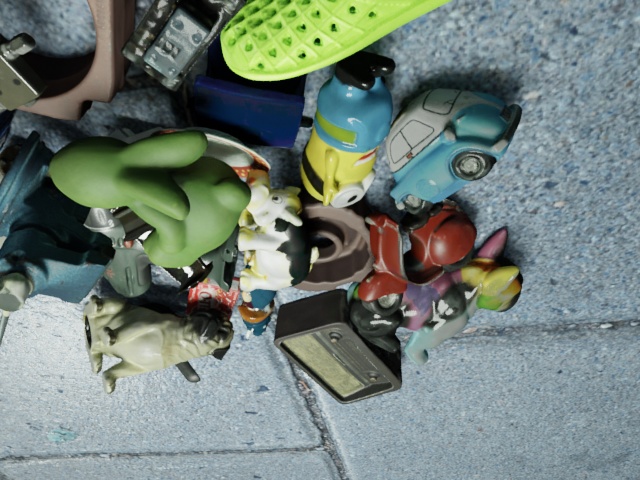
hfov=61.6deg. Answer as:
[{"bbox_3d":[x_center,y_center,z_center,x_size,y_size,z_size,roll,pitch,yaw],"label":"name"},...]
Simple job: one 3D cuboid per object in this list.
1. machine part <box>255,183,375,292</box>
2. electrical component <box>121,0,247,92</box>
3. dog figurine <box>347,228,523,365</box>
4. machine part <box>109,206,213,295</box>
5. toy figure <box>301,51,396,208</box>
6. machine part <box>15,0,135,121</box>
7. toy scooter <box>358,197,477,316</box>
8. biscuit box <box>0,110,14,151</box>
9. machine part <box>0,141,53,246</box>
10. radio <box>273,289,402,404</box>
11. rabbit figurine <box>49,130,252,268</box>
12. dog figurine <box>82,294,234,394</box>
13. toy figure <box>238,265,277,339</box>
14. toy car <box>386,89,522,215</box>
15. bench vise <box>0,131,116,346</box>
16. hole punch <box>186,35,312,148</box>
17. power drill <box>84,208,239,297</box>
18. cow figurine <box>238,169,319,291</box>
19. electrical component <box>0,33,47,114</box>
[{"bbox_3d":[-0.001,-0.002,0.716,0.179,0.056,0.179,3,138,2],"label":"machine part"},{"bbox_3d":[-0.111,-0.197,0.460,0.058,0.134,0.115,32,132,-26],"label":"electrical component"},{"bbox_3d":[0.167,0.065,0.742,0.191,0.108,0.219,29,127,-20],"label":"dog figurine"},{"bbox_3d":[-0.184,0.001,0.649,0.084,0.039,0.138,-25,116,11],"label":"machine part"},{"bbox_3d":[0.028,-0.114,0.574,0.082,0.089,0.180,-15,142,-20],"label":"toy figure"},{"bbox_3d":[-0.275,-0.221,0.483,0.201,0.087,0.201,12,135,-9],"label":"machine part"},{"bbox_3d":[0.113,0.000,0.657,0.184,0.075,0.135,-34,125,-16],"label":"toy scooter"},{"bbox_3d":[-0.450,-0.155,0.583,0.202,0.059,0.063,26,132,-22],"label":"biscuit box"},{"bbox_3d":[-0.391,-0.042,0.686,0.079,0.079,0.243,29,131,-24],"label":"machine part"},{"bbox_3d":[0.038,0.182,0.893,0.131,0.073,0.229,-21,132,24],"label":"radio"},{"bbox_3d":[-0.164,-0.044,0.518,0.170,0.121,0.159,17,166,-40],"label":"rabbit figurine"},{"bbox_3d":[-0.245,0.133,0.814,0.190,0.173,0.121,-8,126,-37],"label":"dog figurine"},{"bbox_3d":[-0.092,0.087,0.813,0.064,0.058,0.154,-6,137,-21],"label":"toy figure"},{"bbox_3d":[0.126,-0.106,0.575,0.103,0.109,0.161,46,138,-8],"label":"toy car"},{"bbox_3d":[-0.320,-0.035,0.512,0.240,0.224,0.129,29,130,-27],"label":"bench vise"},{"bbox_3d":[-0.071,-0.140,0.554,0.142,0.092,0.115,7,140,-8],"label":"hole punch"},{"bbox_3d":[-0.210,-0.003,0.713,0.207,0.086,0.231,5,135,-7],"label":"power drill"},{"bbox_3d":[-0.047,-0.007,0.622,0.098,0.068,0.167,4,139,-3],"label":"cow figurine"},{"bbox_3d":[-0.282,-0.148,0.483,0.094,0.021,0.063,-18,133,20],"label":"electrical component"}]
